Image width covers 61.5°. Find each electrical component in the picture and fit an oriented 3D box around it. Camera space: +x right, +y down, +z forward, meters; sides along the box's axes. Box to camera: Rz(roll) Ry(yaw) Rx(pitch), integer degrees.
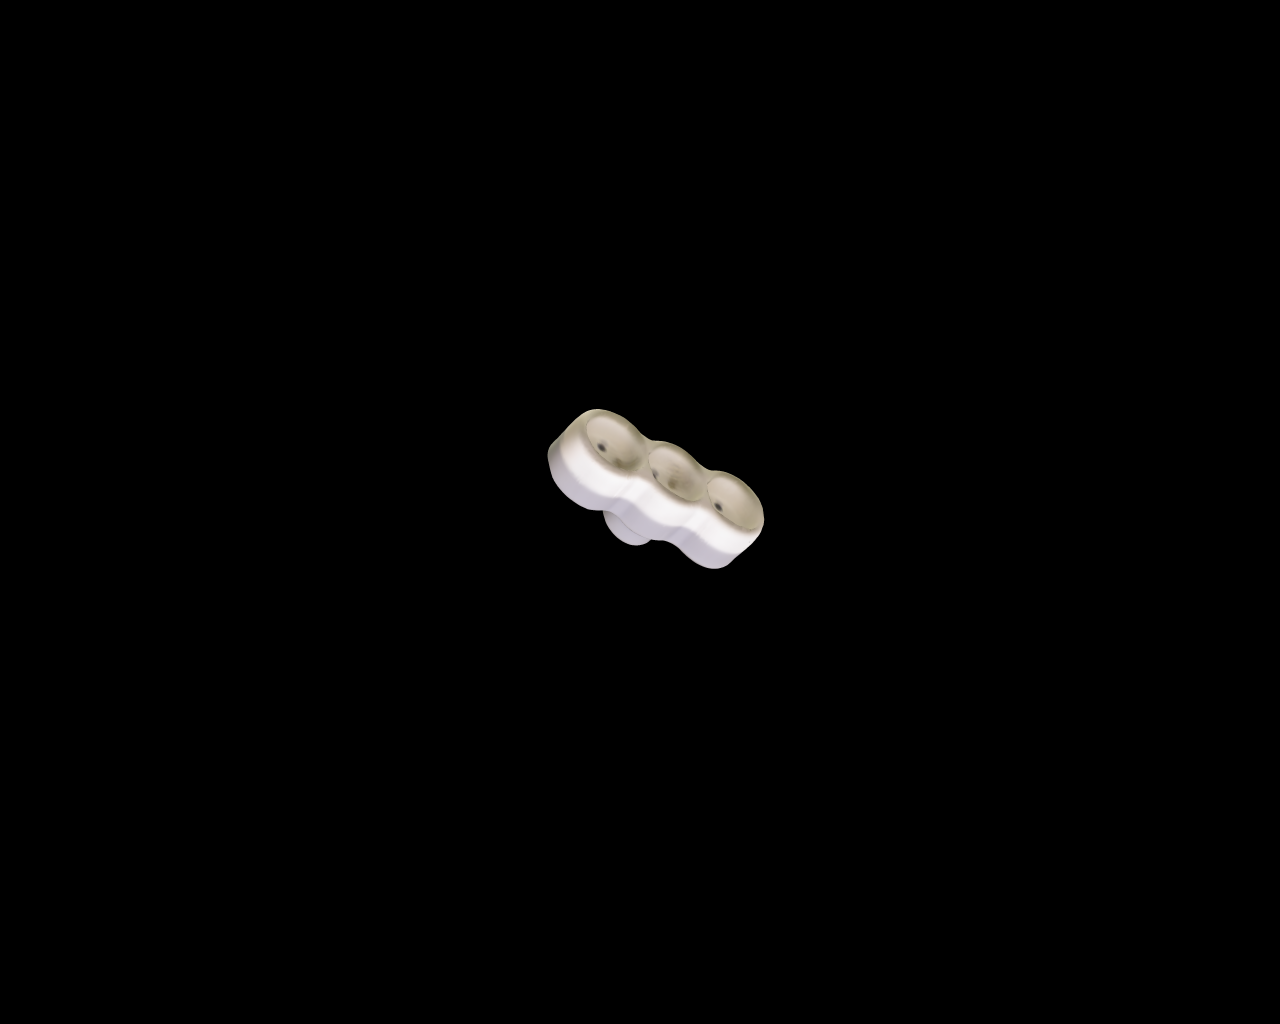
[{"bbox_3d":[0.001,-0.003,0.650,0.138,0.052,0.073,26,-49,-25],"label":"electrical component"}]
